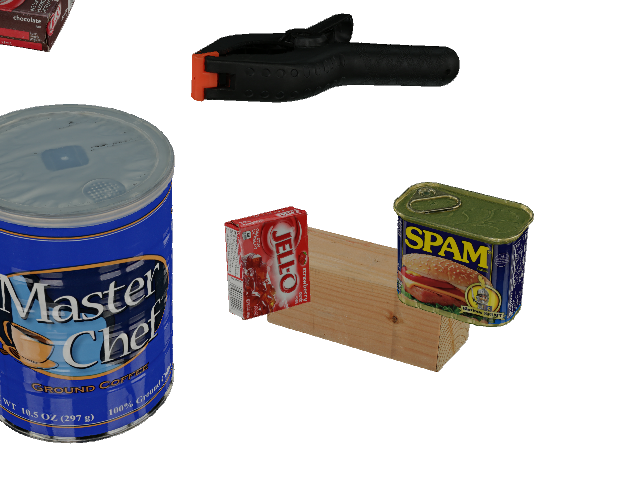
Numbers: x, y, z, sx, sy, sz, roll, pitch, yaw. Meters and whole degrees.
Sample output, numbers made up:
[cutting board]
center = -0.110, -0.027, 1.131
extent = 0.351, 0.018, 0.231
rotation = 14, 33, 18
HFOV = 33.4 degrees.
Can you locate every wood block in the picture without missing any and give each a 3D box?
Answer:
[wood block]
center = 0.052, 0.060, 1.159
extent = 0.206, 0.091, 0.090
rotation = 15, 27, 26

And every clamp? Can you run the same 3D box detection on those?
[clamp]
center = -0.011, -0.117, 0.678
extent = 0.171, 0.039, 0.120
rotation = -8, 21, -29

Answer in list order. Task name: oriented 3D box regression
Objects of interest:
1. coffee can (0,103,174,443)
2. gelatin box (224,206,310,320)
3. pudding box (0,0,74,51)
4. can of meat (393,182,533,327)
[coffee can]
center = -0.125, 0.016, 0.540
extent = 0.103, 0.140, 0.103
rotation = 3, 35, -3
[gelatin box]
center = -0.046, 0.020, 0.957
extent = 0.073, 0.089, 0.030
rotation = -14, 22, -34
[pudding box]
center = -0.253, -0.200, 0.874
extent = 0.090, 0.039, 0.113
rotation = 9, 36, -4
[can of meat]
center = 0.107, 0.012, 0.814
extent = 0.102, 0.084, 0.057
rotation = 16, 36, 27
